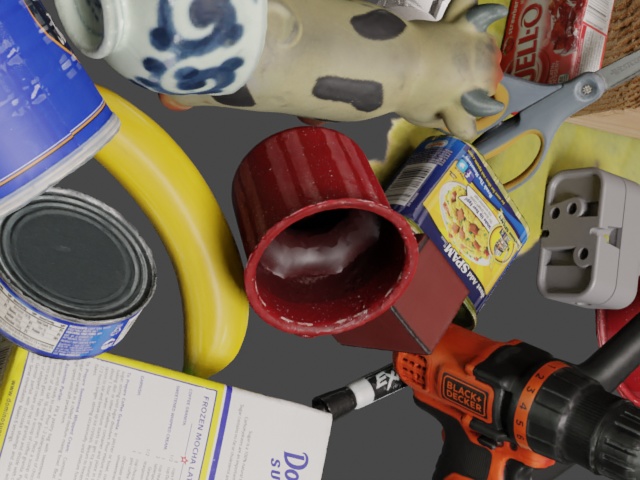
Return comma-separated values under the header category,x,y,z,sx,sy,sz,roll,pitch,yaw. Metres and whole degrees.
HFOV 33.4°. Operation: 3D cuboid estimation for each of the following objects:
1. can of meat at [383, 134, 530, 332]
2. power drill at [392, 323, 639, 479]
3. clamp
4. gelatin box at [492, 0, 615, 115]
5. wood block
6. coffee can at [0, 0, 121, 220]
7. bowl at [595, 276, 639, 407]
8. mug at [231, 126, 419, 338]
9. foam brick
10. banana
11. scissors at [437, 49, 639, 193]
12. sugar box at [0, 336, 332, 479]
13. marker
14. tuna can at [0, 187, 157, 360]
category,x,y,z,sx,sy,sz,roll,pitch,yaw
can of meat,0.080,-0.005,0.685,0.083,0.058,0.102,-51,117,-29
power drill,0.118,0.152,0.629,0.057,0.185,0.188,-16,117,-39
clamp,0.181,0.132,0.755,0.209,0.036,0.164,-14,112,-25
gelatin box,0.160,-0.134,0.737,0.030,0.073,0.089,21,77,-34
wood block,0.280,-0.124,0.815,0.205,0.090,0.091,6,85,-37
coffee can,-0.169,-0.084,0.473,0.102,0.103,0.140,-42,112,-30
bowl,0.289,0.059,0.839,0.161,0.055,0.162,2,87,-36
mug,-0.004,0.001,0.588,0.093,0.081,0.117,-4,130,-14
foam brick,0.037,0.031,0.638,0.051,0.078,0.053,51,61,-29
banana,-0.083,-0.006,0.576,0.069,0.037,0.198,-30,106,-33
scissors,0.152,-0.106,0.683,0.096,0.202,0.016,44,25,-4
sugar box,-0.085,0.113,0.545,0.176,0.048,0.093,21,70,-26
marker,0.043,0.089,0.677,0.120,0.020,0.020,-19,100,-36
tuna can,-0.125,0.016,0.519,0.086,0.034,0.086,23,37,-19
